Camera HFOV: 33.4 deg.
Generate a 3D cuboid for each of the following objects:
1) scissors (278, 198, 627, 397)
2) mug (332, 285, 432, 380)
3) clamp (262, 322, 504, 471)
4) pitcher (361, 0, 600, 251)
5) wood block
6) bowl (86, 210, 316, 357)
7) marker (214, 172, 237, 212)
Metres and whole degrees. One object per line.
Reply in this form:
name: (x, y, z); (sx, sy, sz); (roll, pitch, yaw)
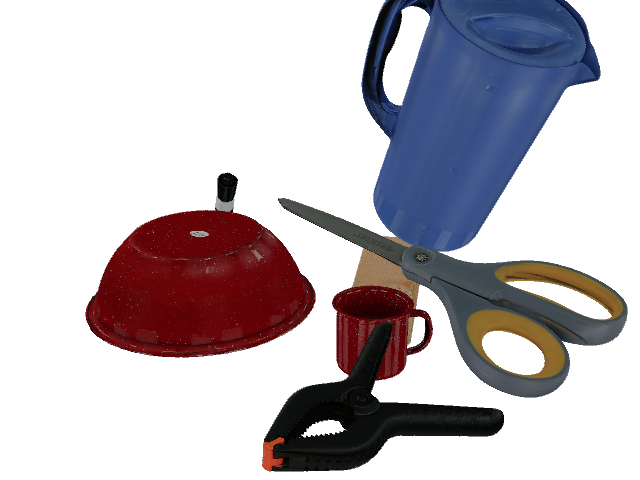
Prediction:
scissors: (0.053, 0.027, 0.551); (0.202, 0.016, 0.096); (13, 43, 18)
mug: (0.071, 0.107, 1.228); (0.117, 0.081, 0.093); (-3, 22, -8)
clamp: (0.045, 0.152, 0.927); (0.209, 0.036, 0.165); (-25, 42, -37)
pitcher: (0.120, -0.110, 0.946); (0.144, 0.149, 0.243); (-10, -38, -28)
wood block: (0.103, 0.072, 1.642); (0.091, 0.090, 0.206); (3, 22, 7)
bowl: (-0.084, 0.020, 0.743); (0.162, 0.055, 0.162); (-2, 22, 1)
marker: (-0.093, -0.021, 1.020); (0.020, 0.020, 0.121); (0, -38, -11)
